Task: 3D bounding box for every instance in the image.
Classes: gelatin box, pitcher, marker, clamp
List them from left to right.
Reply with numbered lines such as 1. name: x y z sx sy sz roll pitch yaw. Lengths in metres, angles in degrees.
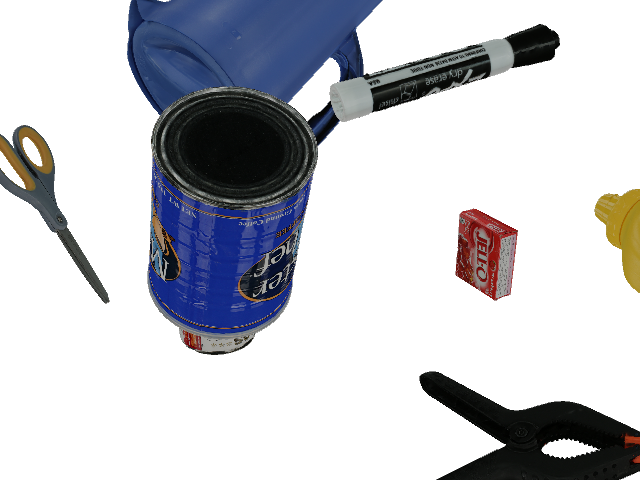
1. pitcher: -0.031 -0.185 0.910 0.145 0.149 0.242 25 58 31
2. marker: 0.063 -0.083 0.524 0.121 0.020 0.020 -18 5 -14
3. gelatin box: 0.196 0.016 1.273 0.030 0.089 0.073 -17 32 -30
4. clamp: 0.164 0.181 0.899 0.210 0.036 0.164 3 40 23

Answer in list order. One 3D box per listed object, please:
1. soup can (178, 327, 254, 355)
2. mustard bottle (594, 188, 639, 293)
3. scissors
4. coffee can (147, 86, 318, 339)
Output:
1. soup can: -0.091 0.038 0.916 0.068 0.102 0.068 -1 28 0
2. mustard bottle: 0.242 0.014 0.643 0.096 0.058 0.192 -24 35 -25
3. scissors: -0.265 -0.036 1.079 0.016 0.201 0.096 -25 27 26
4. coffee can: -0.061 -0.015 0.703 0.102 0.103 0.140 0 -39 -10
